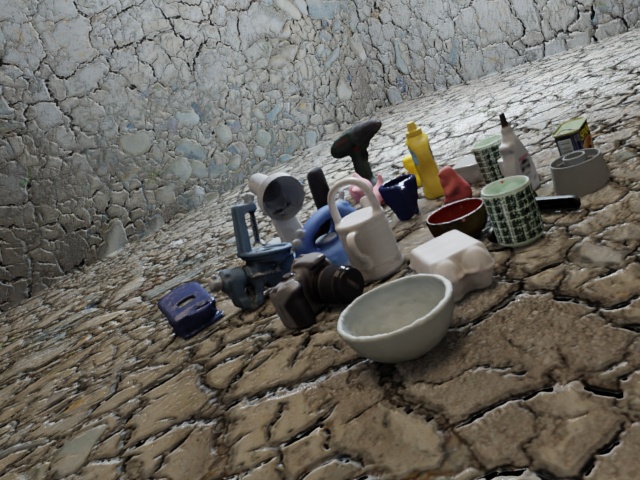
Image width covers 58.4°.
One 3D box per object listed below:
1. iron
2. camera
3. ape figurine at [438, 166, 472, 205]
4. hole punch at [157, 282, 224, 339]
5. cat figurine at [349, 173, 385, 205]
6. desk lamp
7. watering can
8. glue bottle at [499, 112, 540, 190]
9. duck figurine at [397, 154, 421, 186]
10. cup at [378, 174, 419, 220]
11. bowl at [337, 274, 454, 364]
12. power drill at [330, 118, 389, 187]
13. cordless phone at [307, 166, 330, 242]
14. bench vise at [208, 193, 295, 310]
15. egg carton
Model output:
[{"bbox_3d":[0.011,0.004,1.184,0.118,0.141,0.259,-10,21,43],"label":"iron"},{"bbox_3d":[-0.001,0.080,1.023,0.143,0.101,0.136,-36,19,-37],"label":"camera"},{"bbox_3d":[0.293,-0.122,1.276,0.076,0.092,0.078,-12,19,38],"label":"ape figurine"},{"bbox_3d":[-0.281,0.148,1.241,0.109,0.091,0.100,-32,17,-27],"label":"hole punch"},{"bbox_3d":[0.128,-0.128,1.501,0.128,0.118,0.067,-34,18,-31],"label":"cat figurine"},{"bbox_3d":[-0.110,-0.078,1.511,0.118,0.214,0.202,-30,16,-20],"label":"desk lamp"},{"bbox_3d":[0.079,-0.030,1.093,0.101,0.194,0.173,-23,15,4],"label":"watering can"},{"bbox_3d":[0.387,-0.172,1.144,0.037,0.173,0.078,-7,23,48],"label":"glue bottle"},{"bbox_3d":[0.254,-0.193,1.589,0.104,0.086,0.077,-19,16,17],"label":"duck figurine"},{"bbox_3d":[0.194,-0.093,1.322,0.091,0.095,0.117,-24,15,2],"label":"cup"},{"bbox_3d":[0.111,0.117,0.776,0.167,0.075,0.167,-22,15,7],"label":"bowl"},{"bbox_3d":[0.135,-0.250,1.731,0.076,0.209,0.228,-35,19,-35],"label":"power drill"},{"bbox_3d":[-0.010,-0.075,1.402,0.093,0.185,0.148,-10,21,43],"label":"cordless phone"},{"bbox_3d":[-0.146,0.024,1.207,0.121,0.220,0.208,-11,20,41],"label":"bench vise"},{"bbox_3d":[0.207,0.039,0.904,0.107,0.069,0.150,-26,15,-5],"label":"egg carton"}]
